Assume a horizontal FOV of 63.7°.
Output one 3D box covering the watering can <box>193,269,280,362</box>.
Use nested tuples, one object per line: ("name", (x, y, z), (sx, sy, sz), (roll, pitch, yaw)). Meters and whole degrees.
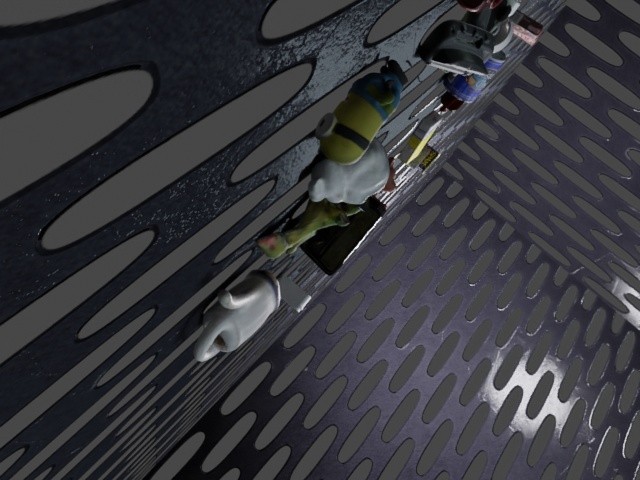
("watering can", (-0.168, 0.144, 1.084), (0.228, 0.104, 0.340), (-43, 170, -38))

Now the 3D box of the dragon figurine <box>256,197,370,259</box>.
("dragon figurine", (0.004, -0.059, 1.169), (0.239, 0.122, 0.415), (-38, 175, 34))

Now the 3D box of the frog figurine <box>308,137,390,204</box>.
("frog figurine", (0.051, -0.131, 0.967), (0.161, 0.123, 0.135), (-28, 126, -42))
